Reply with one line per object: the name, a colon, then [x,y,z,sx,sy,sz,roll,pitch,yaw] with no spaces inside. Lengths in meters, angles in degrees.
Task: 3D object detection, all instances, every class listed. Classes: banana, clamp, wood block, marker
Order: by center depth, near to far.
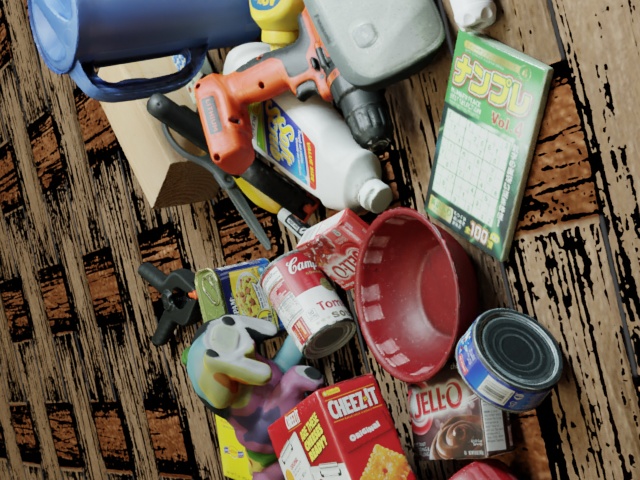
clamp: [-0.094,-0.091,1.151,0.210,0.164,0.036,36,94,7]
marker: [-0.008,0.001,1.171,0.121,0.020,0.020,44,134,41]
banana: [-0.092,-0.115,1.244,0.070,0.037,0.198,-30,76,55]
wood block: [-0.201,-0.150,1.351,0.206,0.090,0.091,60,143,26]
clamp: [-0.204,0.073,1.474,0.172,0.039,0.120,-28,82,51]

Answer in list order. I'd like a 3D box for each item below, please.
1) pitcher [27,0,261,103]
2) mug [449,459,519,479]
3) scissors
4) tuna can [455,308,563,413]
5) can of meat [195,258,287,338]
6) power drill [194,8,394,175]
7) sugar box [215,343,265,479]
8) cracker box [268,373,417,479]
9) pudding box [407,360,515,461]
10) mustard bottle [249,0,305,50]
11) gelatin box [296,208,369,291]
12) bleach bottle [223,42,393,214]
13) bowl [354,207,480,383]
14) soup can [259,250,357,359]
pitcher: [-0.176,-0.244,1.141,0.145,0.242,0.149,38,130,45]
mug: [0.158,0.256,0.953,0.082,0.093,0.117,51,173,43]
scissors: [-0.105,-0.087,1.278,0.201,0.096,0.016,45,145,-7]
tuna can: [0.158,0.099,0.890,0.086,0.085,0.034,58,141,28]
can of meat: [-0.092,0.076,1.263,0.058,0.083,0.102,-17,86,58]
power drill: [-0.026,-0.137,1.044,0.188,0.057,0.184,-27,64,21]
sugar box: [-0.098,0.217,1.353,0.094,0.048,0.176,-3,99,57]
cracker box: [0.038,0.253,1.027,0.214,0.072,0.164,68,154,14]
pudding box: [0.127,0.157,0.988,0.114,0.039,0.090,-20,74,55]
mustard bottle: [-0.040,-0.279,1.095,0.096,0.058,0.192,25,121,53]
gelatin box: [0.027,0.011,1.077,0.073,0.030,0.089,40,150,-14]
bleach bottle: [-0.011,-0.109,1.104,0.251,0.067,0.103,42,134,40]
bowl: [0.097,0.049,0.984,0.162,0.055,0.162,9,100,58]
soup can: [-0.013,0.070,1.157,0.102,0.068,0.069,57,142,28]
